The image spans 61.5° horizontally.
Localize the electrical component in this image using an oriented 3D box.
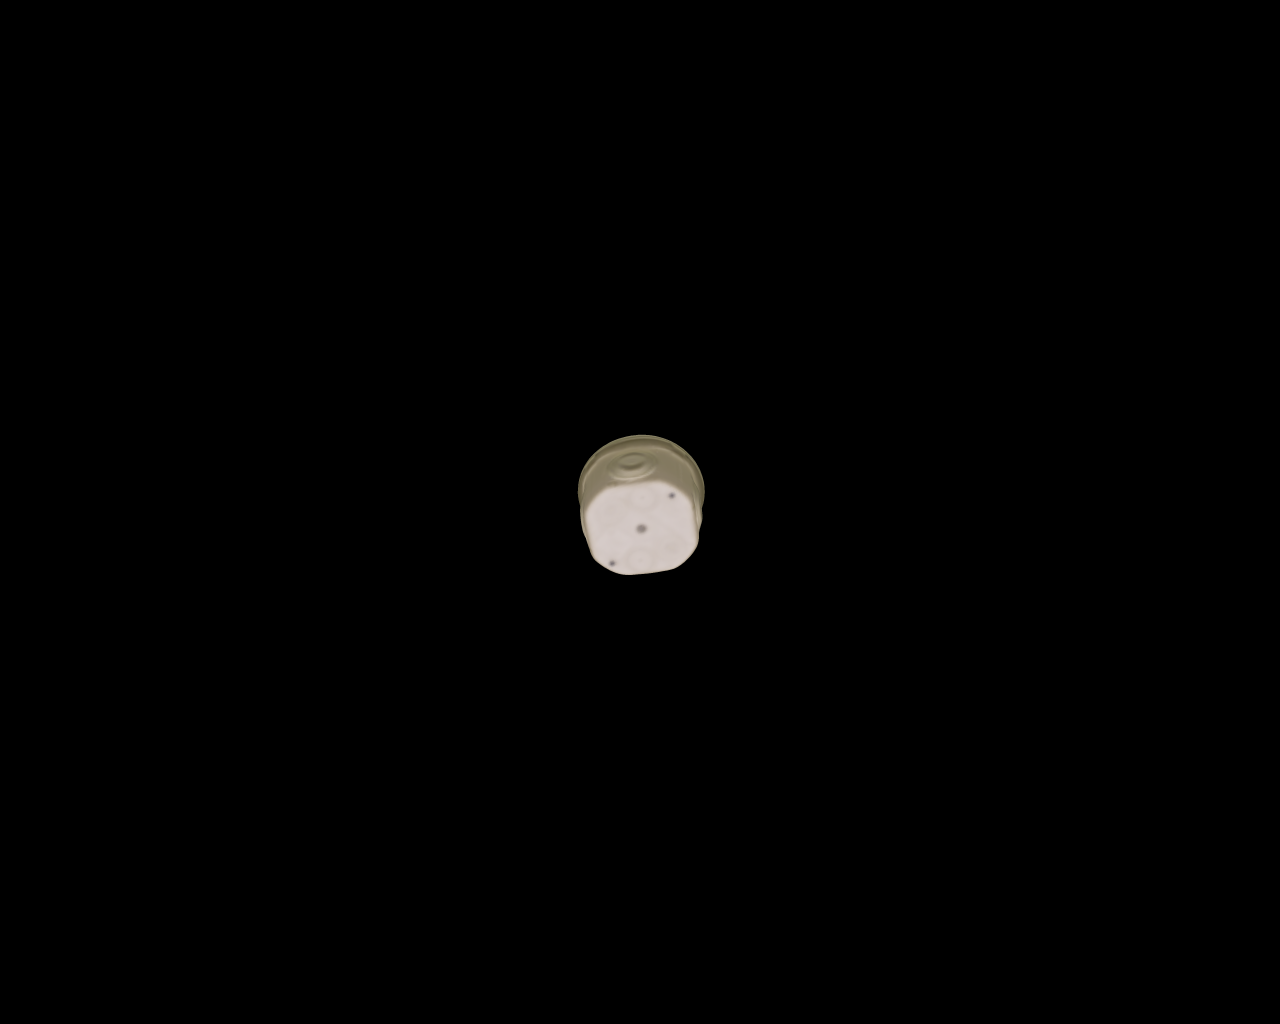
[{"bbox_3d":[0.001,-0.003,0.650,0.080,0.080,0.051,0,32,0],"label":"electrical component"}]
